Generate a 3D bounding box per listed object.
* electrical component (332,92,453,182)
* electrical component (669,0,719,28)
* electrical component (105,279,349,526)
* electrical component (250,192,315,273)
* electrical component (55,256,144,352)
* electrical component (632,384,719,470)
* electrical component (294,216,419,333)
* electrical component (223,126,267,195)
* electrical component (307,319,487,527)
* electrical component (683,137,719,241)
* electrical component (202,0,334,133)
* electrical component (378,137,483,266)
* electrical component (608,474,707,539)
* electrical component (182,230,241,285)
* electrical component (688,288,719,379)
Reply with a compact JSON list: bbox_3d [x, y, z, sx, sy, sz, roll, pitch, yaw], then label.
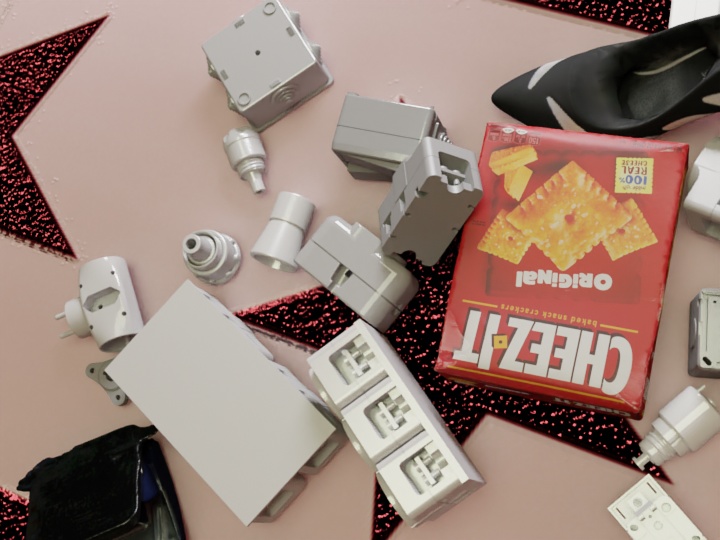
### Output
[{"bbox_3d":[0.031,-0.107,0.925,0.096,0.062,0.061,13,81,18],"label":"electrical component"},{"bbox_3d":[0.296,-0.211,0.883,0.077,0.047,0.065,6,79,17],"label":"electrical component"},{"bbox_3d":[-0.111,0.112,0.912,0.186,0.060,0.105,43,91,20],"label":"electrical component"},{"bbox_3d":[-0.065,-0.036,0.947,0.044,0.044,0.065,16,77,19],"label":"electrical component"},{"bbox_3d":[-0.240,0.038,0.976,0.079,0.043,0.077,-22,72,9],"label":"electrical component"},{"bbox_3d":[0.242,0.123,0.821,0.078,0.040,0.040,-41,70,3],"label":"electrical component"},{"bbox_3d":[0.000,0.000,0.912,0.095,0.054,0.059,38,89,20],"label":"electrical component"},{"bbox_3d":[-0.101,-0.097,0.974,0.035,0.035,0.061,-23,75,9],"label":"electrical component"},{"bbox_3d":[0.027,0.123,0.855,0.062,0.089,0.150,-37,70,5],"label":"electrical component"},{"bbox_3d":[0.295,-0.070,0.840,0.056,0.050,0.089,28,80,35],"label":"electrical component"},{"bbox_3d":[-0.086,-0.189,0.985,0.100,0.048,0.099,-33,71,6],"label":"electrical component"},{"bbox_3d":[0.055,-0.057,0.871,0.050,0.089,0.055,16,42,-19],"label":"electrical component"},{"bbox_3d":[0.226,0.195,0.796,0.042,0.064,0.081,-42,70,4],"label":"electrical component"},{"bbox_3d":[-0.137,-0.015,0.950,0.048,0.062,0.048,-4,76,15],"label":"electrical component"},{"bbox_3d":[0.300,0.052,0.815,0.096,0.061,0.061,4,78,8],"label":"electrical component"}]
